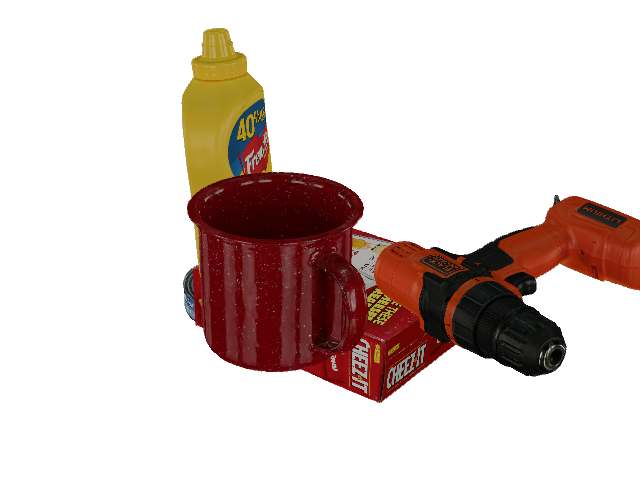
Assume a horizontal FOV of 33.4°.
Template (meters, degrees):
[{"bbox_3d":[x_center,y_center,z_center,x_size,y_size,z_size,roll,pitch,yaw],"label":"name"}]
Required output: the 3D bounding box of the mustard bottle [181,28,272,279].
[{"bbox_3d":[-0.070,-0.066,0.818,0.058,0.192,0.096,3,24,20],"label":"mustard bottle"}]

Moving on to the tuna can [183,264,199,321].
[{"bbox_3d":[-0.108,0.059,1.174,0.086,0.034,0.086,2,36,-2],"label":"tuna can"}]

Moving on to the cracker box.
[{"bbox_3d":[0.015,0.055,0.985,0.214,0.072,0.163,19,31,33],"label":"cracker box"}]

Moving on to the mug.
[{"bbox_3d":[-0.016,0.021,0.570,0.093,0.081,0.117,-20,33,-37],"label":"mug"}]

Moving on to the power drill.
[{"bbox_3d":[0.158,0.028,0.777,0.187,0.057,0.185,-16,27,-28],"label":"power drill"}]
